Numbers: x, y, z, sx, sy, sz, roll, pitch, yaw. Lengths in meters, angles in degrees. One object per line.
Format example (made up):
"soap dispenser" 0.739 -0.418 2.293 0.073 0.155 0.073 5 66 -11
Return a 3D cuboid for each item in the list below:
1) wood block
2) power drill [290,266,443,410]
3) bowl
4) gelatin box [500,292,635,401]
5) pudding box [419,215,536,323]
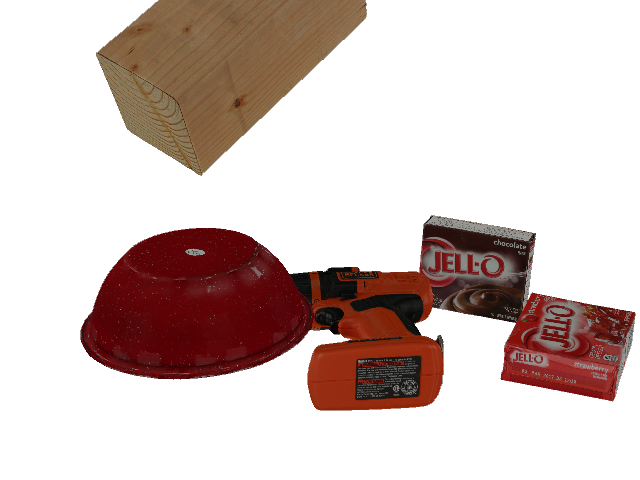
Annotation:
"wood block" -0.064 -0.164 0.849 0.090 0.206 0.091 32 -25 27
"power drill" 0.016 0.074 0.885 0.184 0.057 0.188 -4 21 -6
"bowl" -0.086 0.033 0.732 0.162 0.055 0.162 -2 22 1
"gelatin box" 0.166 0.069 0.712 0.073 0.030 0.089 10 23 20
"pudding box" 0.158 0.028 1.090 0.114 0.090 0.039 9 23 17
